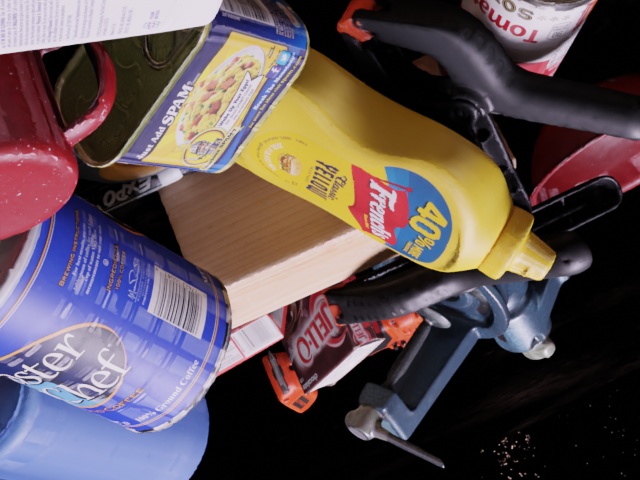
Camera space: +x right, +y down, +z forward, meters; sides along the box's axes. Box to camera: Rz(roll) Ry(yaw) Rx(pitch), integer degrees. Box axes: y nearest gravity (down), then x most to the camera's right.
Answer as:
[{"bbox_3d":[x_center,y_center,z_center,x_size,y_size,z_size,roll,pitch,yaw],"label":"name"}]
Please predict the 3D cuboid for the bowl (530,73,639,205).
[{"bbox_3d":[0.229,-0.084,0.848,0.162,0.055,0.162,-21,160,-8],"label":"bowl"}]

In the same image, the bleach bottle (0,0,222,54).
[{"bbox_3d":[-0.157,-0.102,0.369,0.250,0.068,0.103,-14,157,-20],"label":"bleach bottle"}]

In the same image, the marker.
[{"bbox_3d":[-0.115,-0.033,0.648,0.121,0.020,0.020,-24,160,0],"label":"marker"}]

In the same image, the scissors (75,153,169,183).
[{"bbox_3d":[-0.158,-0.035,0.599,0.202,0.016,0.096,-26,158,6],"label":"scissors"}]

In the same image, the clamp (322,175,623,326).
[{"bbox_3d":[0.093,0.017,0.692,0.210,0.036,0.164,-21,-174,19],"label":"clamp"}]

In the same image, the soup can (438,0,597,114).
[{"bbox_3d":[0.111,-0.125,0.594,0.068,0.068,0.102,-18,159,-16],"label":"soup can"}]

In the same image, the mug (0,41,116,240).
[{"bbox_3d":[-0.145,-0.054,0.469,0.117,0.081,0.093,-22,160,-3],"label":"mug"}]

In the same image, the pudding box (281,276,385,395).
[{"bbox_3d":[0.003,0.074,0.946,0.039,0.090,0.114,-13,158,-29],"label":"pudding box"}]

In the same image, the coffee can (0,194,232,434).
[{"bbox_3d":[-0.131,0.033,0.571,0.103,0.103,0.140,-33,136,24],"label":"coffee can"}]

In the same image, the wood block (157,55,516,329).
[{"bbox_3d":[0.011,-0.031,0.689,0.206,0.091,0.090,-24,161,0],"label":"wood block"}]

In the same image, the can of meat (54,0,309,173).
[{"bbox_3d":[-0.064,-0.080,0.512,0.102,0.057,0.083,-50,152,24],"label":"can of meat"}]

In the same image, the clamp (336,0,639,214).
[{"bbox_3d":[0.091,-0.080,0.573,0.171,0.039,0.120,37,134,-18],"label":"clamp"}]

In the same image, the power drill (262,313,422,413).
[{"bbox_3d":[0.042,0.121,1.159,0.188,0.057,0.184,-28,156,5],"label":"power drill"}]

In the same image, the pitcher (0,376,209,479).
[{"bbox_3d":[-0.199,0.144,0.827,0.145,0.149,0.242,-29,156,12],"label":"pitcher"}]

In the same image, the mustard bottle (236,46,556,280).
[{"bbox_3d":[0.042,-0.033,0.586,0.058,0.191,0.096,-58,176,-30],"label":"mustard bottle"}]

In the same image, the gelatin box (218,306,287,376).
[{"bbox_3d":[-0.072,0.076,0.901,0.089,0.030,0.073,-31,-163,13],"label":"gelatin box"}]
